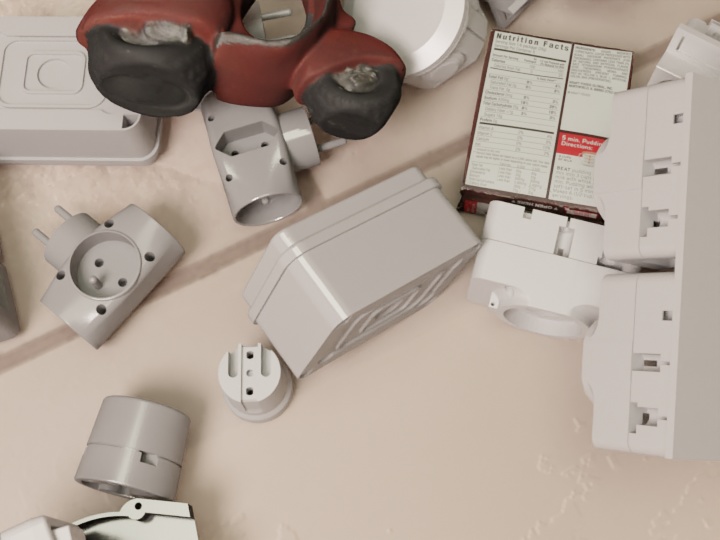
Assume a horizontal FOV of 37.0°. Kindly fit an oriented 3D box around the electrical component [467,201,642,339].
[{"bbox_3d":[0.110,0.004,0.612,0.089,0.050,0.055,14,73,6],"label":"electrical component"}]

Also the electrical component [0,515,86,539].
[{"bbox_3d":[-0.147,0.171,0.512,0.061,0.061,0.096,-24,73,-6],"label":"electrical component"}]

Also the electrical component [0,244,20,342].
[{"bbox_3d":[-0.265,-0.021,0.630,0.089,0.061,0.150,-18,72,-3],"label":"electrical component"}]

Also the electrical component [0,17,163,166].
[{"bbox_3d":[-0.179,-0.107,0.657,0.113,0.057,0.078,1,72,3],"label":"electrical component"}]

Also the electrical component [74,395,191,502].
[{"bbox_3d":[-0.123,0.099,0.591,0.055,0.055,0.047,10,69,6],"label":"electrical component"}]

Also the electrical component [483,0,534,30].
[{"bbox_3d":[0.080,-0.196,0.668,0.042,0.081,0.064,-46,47,-13],"label":"electrical component"}]

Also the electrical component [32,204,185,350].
[{"bbox_3d":[-0.157,-0.007,0.630,0.079,0.044,0.077,38,77,13],"label":"electrical component"}]

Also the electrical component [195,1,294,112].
[{"bbox_3d":[-0.080,-0.146,0.673,0.079,0.043,0.077,-11,72,-2],"label":"electrical component"}]

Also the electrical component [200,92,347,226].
[{"bbox_3d":[-0.048,-0.075,0.649,0.079,0.043,0.077,-17,72,-4],"label":"electrical component"}]

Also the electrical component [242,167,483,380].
[{"bbox_3d":[0.000,0.000,0.587,0.113,0.078,0.057,-28,74,-34],"label":"electrical component"}]

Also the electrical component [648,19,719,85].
[{"bbox_3d":[0.197,-0.112,0.638,0.042,0.081,0.063,31,54,11],"label":"electrical component"}]

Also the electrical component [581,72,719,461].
[{"bbox_3d":[0.179,0.004,0.566,0.105,0.060,0.186,9,83,-35],"label":"electrical component"}]

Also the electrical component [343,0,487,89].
[{"bbox_3d":[0.034,-0.152,0.653,0.080,0.051,0.080,-3,84,28],"label":"electrical component"}]

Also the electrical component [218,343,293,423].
[{"bbox_3d":[-0.059,0.062,0.603,0.040,0.046,0.040,-1,72,2],"label":"electrical component"}]
